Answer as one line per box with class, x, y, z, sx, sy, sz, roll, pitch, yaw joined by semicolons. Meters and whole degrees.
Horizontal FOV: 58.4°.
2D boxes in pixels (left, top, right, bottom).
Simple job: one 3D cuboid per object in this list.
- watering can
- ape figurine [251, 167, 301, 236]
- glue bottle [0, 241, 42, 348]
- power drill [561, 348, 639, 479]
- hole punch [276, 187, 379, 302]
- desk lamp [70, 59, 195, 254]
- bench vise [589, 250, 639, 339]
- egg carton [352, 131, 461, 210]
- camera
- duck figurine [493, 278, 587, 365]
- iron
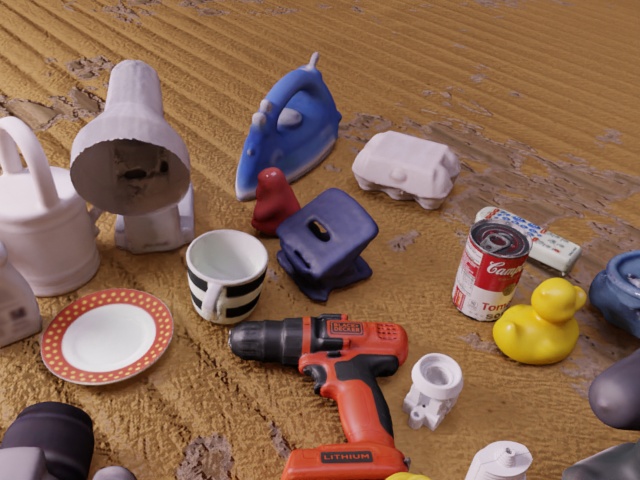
watering can;-0.313;-0.036;0.617;0.100;0.194;0.173;18;41;16
ape figurine;-0.061;-0.055;0.747;0.076;0.092;0.078;23;42;22
glue bottle;-0.325;0.033;0.547;0.078;0.173;0.037;-20;45;-27
power drill;0.268;0.146;0.439;0.230;0.208;0.075;-14;42;-21
hole punch;0.006;0.002;0.684;0.101;0.091;0.108;-20;45;-27
desk lamp;-0.210;-0.086;0.673;0.118;0.214;0.203;-4;40;-10
bench vise;0.392;0.043;0.569;0.122;0.220;0.206;-29;49;-34
egg carton;0.127;-0.104;0.845;0.150;0.069;0.107;18;41;16
camera;-0.199;0.187;0.427;0.143;0.101;0.136;-1;39;-7
duck figurine;0.240;0.080;0.615;0.105;0.086;0.077;-12;42;-20
iron;-0.055;-0.179;0.861;0.118;0.141;0.259;18;41;16
